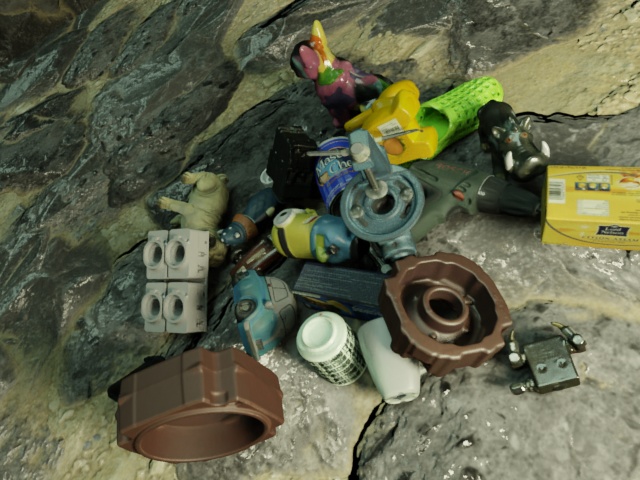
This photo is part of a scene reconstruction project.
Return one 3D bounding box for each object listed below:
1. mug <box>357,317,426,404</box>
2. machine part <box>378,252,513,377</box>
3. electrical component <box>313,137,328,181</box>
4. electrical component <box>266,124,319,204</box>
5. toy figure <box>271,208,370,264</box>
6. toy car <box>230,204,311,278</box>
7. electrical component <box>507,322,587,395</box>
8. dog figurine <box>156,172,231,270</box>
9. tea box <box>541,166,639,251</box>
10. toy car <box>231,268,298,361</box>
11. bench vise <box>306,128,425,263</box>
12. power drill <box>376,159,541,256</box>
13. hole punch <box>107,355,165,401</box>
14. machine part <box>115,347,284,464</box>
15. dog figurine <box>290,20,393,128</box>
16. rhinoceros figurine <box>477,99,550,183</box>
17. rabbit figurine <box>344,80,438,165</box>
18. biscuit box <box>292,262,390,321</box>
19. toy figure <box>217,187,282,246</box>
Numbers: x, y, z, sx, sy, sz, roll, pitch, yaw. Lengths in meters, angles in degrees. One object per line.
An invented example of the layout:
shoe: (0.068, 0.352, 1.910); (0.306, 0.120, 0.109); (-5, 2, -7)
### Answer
mug: (0.114, 0.169, 0.752); (0.110, 0.080, 0.107); (-8, 57, -1)
machine part: (0.166, 0.096, 0.732); (0.179, 0.056, 0.179); (6, 50, -7)
electrical component: (-0.006, -0.176, 1.102); (0.075, 0.047, 0.119); (-12, 53, 22)
electrical component: (-0.056, -0.138, 1.014); (0.058, 0.134, 0.115); (2, 28, -23)
toy figure: (-0.004, -0.002, 0.895); (0.180, 0.082, 0.089); (15, 97, 31)
toy car: (-0.087, 0.009, 1.005); (0.202, 0.053, 0.089); (-36, 49, 0)
electrical component: (0.285, 0.149, 0.680); (0.102, 0.045, 0.078); (-15, 49, 20)
dog figurine: (-0.216, -0.044, 1.103); (0.191, 0.121, 0.172); (39, 83, 29)
tea box: (0.393, -0.044, 0.728); (0.170, 0.068, 0.098); (6, 60, 18)
toy car: (-0.089, 0.116, 0.899); (0.103, 0.109, 0.162); (-11, 36, -5)
bench vise: (0.080, -0.089, 0.764); (0.129, 0.240, 0.223); (-8, 67, 17)
power drill: (0.197, -0.036, 0.853); (0.207, 0.085, 0.232); (-49, 48, -5)
hole punch: (-0.273, 0.267, 0.904); (0.142, 0.092, 0.116); (8, 31, 38)
machine part: (-0.167, 0.243, 0.765); (0.201, 0.201, 0.087); (-24, 49, 13)
dog figurine: (0.044, -0.328, 1.072); (0.192, 0.219, 0.108); (9, 65, 36)
rhinoceros figurine: (0.307, -0.156, 0.852); (0.073, 0.111, 0.190); (-13, 41, 6)
rabbit figurine: (0.132, -0.211, 0.960); (0.162, 0.121, 0.173); (-27, 36, 42)
biscuit box: (0.057, 0.086, 0.853); (0.203, 0.059, 0.063); (7, 59, 35)
toy figure: (-0.134, -0.040, 1.051); (0.154, 0.057, 0.064); (-49, 16, -26)
